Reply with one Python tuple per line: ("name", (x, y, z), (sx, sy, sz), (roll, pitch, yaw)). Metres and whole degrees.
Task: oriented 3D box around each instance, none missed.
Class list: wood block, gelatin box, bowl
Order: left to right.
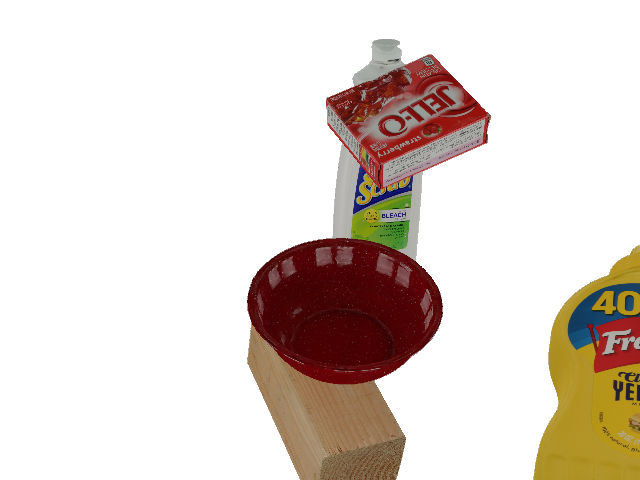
("wood block", (0.001, 0.165, 1.116), (0.090, 0.090, 0.206), (-10, 43, -20))
("bowl", (0.020, 0.069, 0.896), (0.162, 0.055, 0.162), (1, 40, -1))
("gelatin box", (0.059, -0.083, 0.727), (0.089, 0.073, 0.030), (-25, -36, -15))

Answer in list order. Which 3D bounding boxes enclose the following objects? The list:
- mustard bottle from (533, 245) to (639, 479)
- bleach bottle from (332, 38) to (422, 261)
("mustard bottle", (0.164, 0.070, 0.544), (0.096, 0.058, 0.191), (7, 41, 13))
("bleach bottle", (0.060, -0.091, 1.157), (0.102, 0.251, 0.068), (-3, 25, -7))
